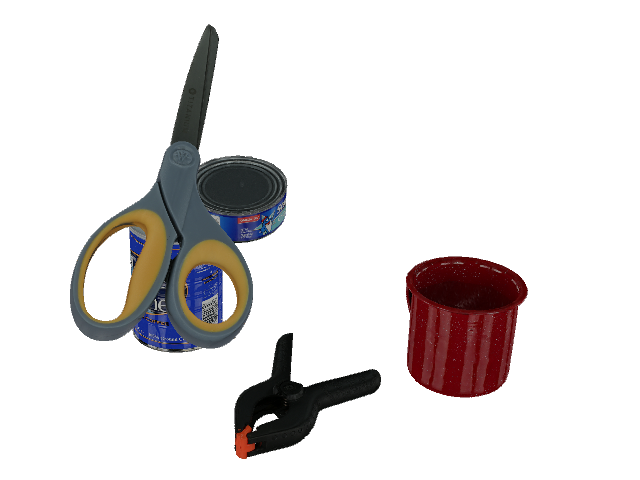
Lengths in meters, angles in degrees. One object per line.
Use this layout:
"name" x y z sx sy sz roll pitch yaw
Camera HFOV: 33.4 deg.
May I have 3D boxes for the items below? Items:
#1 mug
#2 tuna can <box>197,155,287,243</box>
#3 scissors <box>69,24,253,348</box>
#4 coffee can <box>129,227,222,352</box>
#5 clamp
"mug" 0.104 0.064 0.845 0.093 0.081 0.117 -14 30 -30
"tuna can" -0.071 -0.036 0.916 0.086 0.034 0.086 1 38 -1
"scissors" -0.058 -0.026 0.552 0.096 0.201 0.016 26 -33 0
"coffee can" -0.158 0.037 1.174 0.103 0.140 0.103 2 27 -1
"clamp" -0.035 0.150 1.053 0.120 0.039 0.171 22 34 37
